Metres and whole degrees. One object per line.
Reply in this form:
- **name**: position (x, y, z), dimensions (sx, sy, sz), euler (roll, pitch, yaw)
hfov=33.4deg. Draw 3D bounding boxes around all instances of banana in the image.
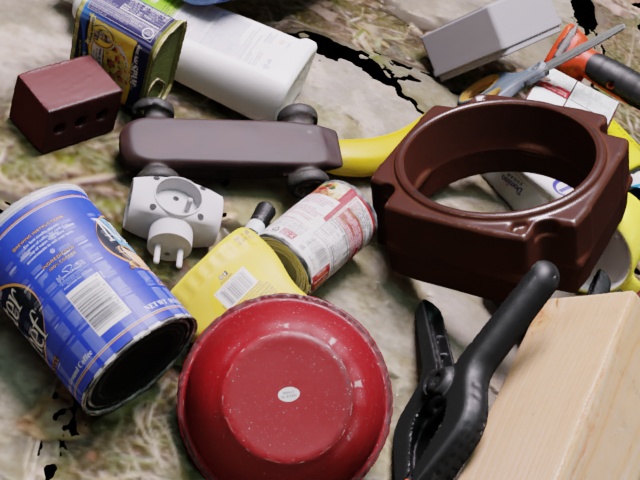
- **banana**: position (0.060, -0.095, 1.047), dimensions (0.197, 0.037, 0.070), euler (-11, 59, -30)

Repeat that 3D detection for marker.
- **marker**: position (-0.066, 0.008, 0.917), dimensions (0.020, 0.020, 0.121), euler (27, 47, 0)

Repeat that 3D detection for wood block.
- **wood block**: position (0.191, 0.148, 0.818), dimensions (0.090, 0.091, 0.205), euler (50, 54, -24)

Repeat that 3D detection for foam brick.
- **foam brick**: position (-0.222, -0.120, 0.934), dimensions (0.078, 0.053, 0.051), euler (-26, 66, -37)

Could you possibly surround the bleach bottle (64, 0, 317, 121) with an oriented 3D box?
- **bleach bottle**: position (-0.135, -0.202, 1.037), dimensions (0.251, 0.068, 0.102), euler (26, 42, 3)

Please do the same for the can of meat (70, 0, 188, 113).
- **can of meat**: position (-0.176, -0.172, 0.966), dimensions (0.084, 0.102, 0.057), euler (29, 47, 5)

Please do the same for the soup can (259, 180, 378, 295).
- **soup can**: position (-0.006, 0.001, 0.916), dimensions (0.068, 0.069, 0.102), euler (40, 48, 12)

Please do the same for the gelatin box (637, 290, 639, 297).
- **gelatin box**: position (0.309, 0.093, 0.972), dimensions (0.030, 0.073, 0.089), euler (-10, 57, -29)

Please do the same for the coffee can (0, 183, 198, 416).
- **coffee can**: position (-0.173, 0.042, 0.783), dimensions (0.102, 0.103, 0.140), euler (-30, 68, -39)

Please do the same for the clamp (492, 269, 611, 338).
- **clamp**: position (0.227, 0.095, 0.952), dimensions (0.120, 0.039, 0.171), euler (-12, 62, -9)

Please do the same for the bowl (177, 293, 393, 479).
- **bowl**: position (-0.024, 0.115, 0.767), dimensions (0.162, 0.055, 0.162), euler (1, 79, -3)

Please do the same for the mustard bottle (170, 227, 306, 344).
- **mustard bottle**: position (-0.025, 0.086, 0.832), dimensions (0.191, 0.058, 0.096), euler (43, 68, 6)

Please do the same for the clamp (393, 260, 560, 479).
- **clamp**: position (0.110, 0.111, 0.831), dimensions (0.036, 0.165, 0.209), euler (34, 53, -19)

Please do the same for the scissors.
- **scissors**: position (0.216, -0.176, 1.104), dimensions (0.016, 0.202, 0.096), euler (51, 17, -21)

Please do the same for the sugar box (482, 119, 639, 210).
- **sugar box**: position (0.257, -0.081, 1.116), dimensions (0.175, 0.048, 0.093), euler (-21, 62, -37)

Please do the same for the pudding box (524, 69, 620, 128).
- **pudding box**: position (0.248, -0.122, 1.091), dimensions (0.090, 0.039, 0.113), euler (30, 48, 8)

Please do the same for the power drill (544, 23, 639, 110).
- **power drill**: position (0.346, -0.162, 1.181), dimensions (0.188, 0.057, 0.184), euler (32, 4, 20)

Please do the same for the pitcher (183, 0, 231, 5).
- **pitcher**: position (-0.054, -0.313, 1.072), dimensions (0.145, 0.149, 0.242), euler (34, 34, 14)
